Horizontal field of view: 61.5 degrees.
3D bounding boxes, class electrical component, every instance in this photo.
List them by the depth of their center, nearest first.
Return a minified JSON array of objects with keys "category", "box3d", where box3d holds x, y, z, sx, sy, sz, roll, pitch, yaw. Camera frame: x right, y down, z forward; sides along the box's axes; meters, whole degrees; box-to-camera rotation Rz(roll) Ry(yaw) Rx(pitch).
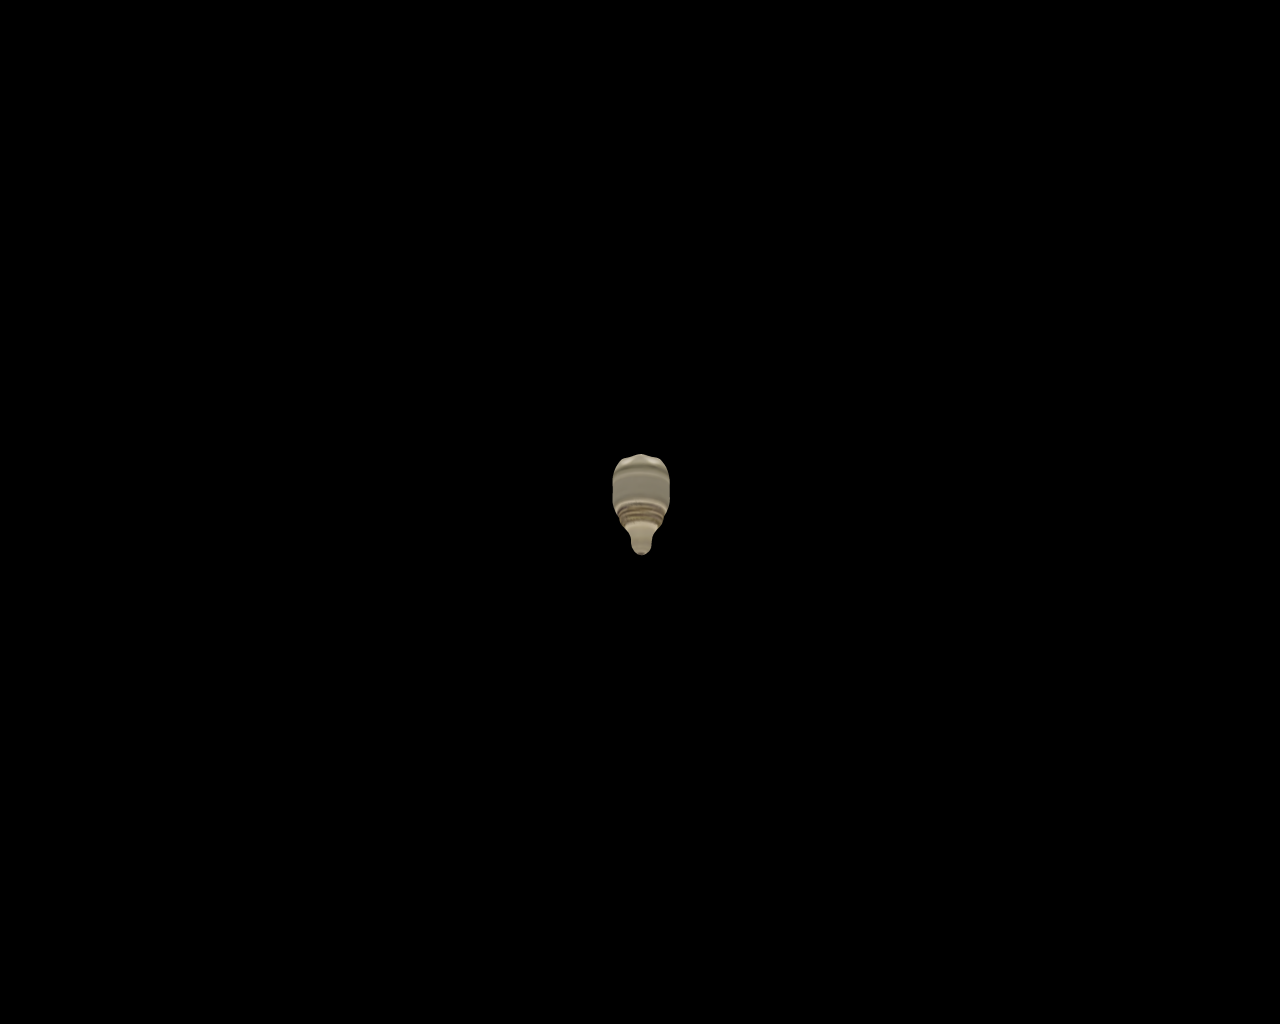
[{"category":"electrical component","box3d":[0.001,-0.003,0.650,0.035,0.061,0.035,0,-23,0]}]
